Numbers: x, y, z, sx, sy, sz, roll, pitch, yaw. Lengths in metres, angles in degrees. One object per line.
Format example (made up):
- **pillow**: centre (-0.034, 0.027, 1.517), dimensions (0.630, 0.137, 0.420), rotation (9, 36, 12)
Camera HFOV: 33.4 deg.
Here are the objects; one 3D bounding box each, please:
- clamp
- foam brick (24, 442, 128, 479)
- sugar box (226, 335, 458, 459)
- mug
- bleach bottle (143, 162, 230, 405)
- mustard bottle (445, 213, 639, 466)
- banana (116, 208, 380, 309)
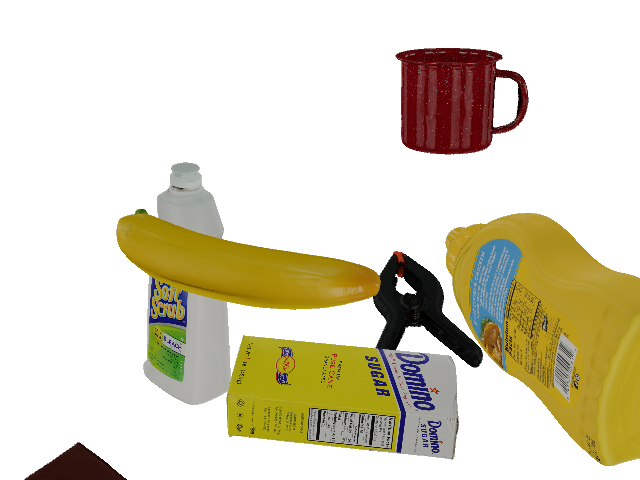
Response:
- **clamp**: centre (0.113, 0.082, 1.178), dimensions (0.120, 0.171, 0.039), rotation (5, -43, -5)
- **foam brick**: centre (-0.097, 0.137, 0.460), dimensions (0.078, 0.051, 0.052), rotation (27, 45, 34)
- **sugar box**: centre (0.019, 0.121, 0.843), dimensions (0.176, 0.048, 0.093), rotation (3, 26, 3)
- **mug**: centre (0.124, -0.123, 0.943), dimensions (0.117, 0.081, 0.093), rotation (3, 18, 12)
- **bleach bottle**: centre (-0.140, 0.039, 1.096), dimensions (0.067, 0.251, 0.103), rotation (-21, 33, -38)
- **mustard bottle**: centre (0.127, 0.038, 0.616), dimensions (0.058, 0.096, 0.192), rotation (-11, 28, -22)
- **banana**: centre (-0.061, 0.011, 0.677), dimensions (0.198, 0.037, 0.069), rotation (17, 35, 27)
